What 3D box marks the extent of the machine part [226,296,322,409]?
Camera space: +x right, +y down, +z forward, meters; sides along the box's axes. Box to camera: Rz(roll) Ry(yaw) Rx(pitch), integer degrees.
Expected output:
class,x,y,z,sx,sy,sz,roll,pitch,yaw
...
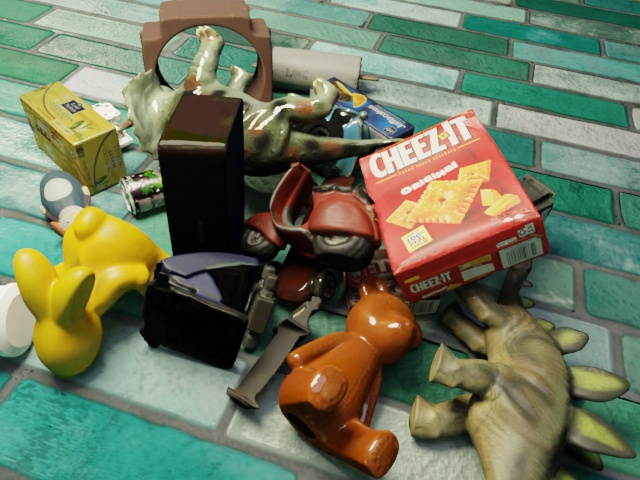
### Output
class,x,y,z,sx,sy,sz,roll,pitch,yaw
machine part,-0.049,0.124,0.593,0.039,0.084,0.139,42,60,-6

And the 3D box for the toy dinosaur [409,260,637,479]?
class,x,y,z,sx,sy,sz,roll,pitch,yaw
toy dinosaur,0.199,0.172,0.538,0.199,0.105,0.471,18,46,12

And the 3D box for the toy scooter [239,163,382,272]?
class,x,y,z,sx,sy,sz,roll,pitch,yaw
toy scooter,-0.006,-0.035,0.647,0.184,0.075,0.135,3,64,27

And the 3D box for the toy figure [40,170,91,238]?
class,x,y,z,sx,sy,sz,roll,pitch,yaw
toy figure,-0.338,-0.034,0.729,0.064,0.057,0.155,-45,57,7

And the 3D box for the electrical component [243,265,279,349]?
class,x,y,z,sx,sy,sz,roll,pitch,yaw
electrical component,-0.071,0.079,0.633,0.021,0.094,0.063,17,9,-13

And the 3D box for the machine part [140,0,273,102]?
class,x,y,z,sx,sy,sz,roll,pitch,yaw
machine part,-0.181,-0.282,0.880,0.201,0.201,0.087,-7,45,-11

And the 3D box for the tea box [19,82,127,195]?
class,x,y,z,sx,sy,sz,roll,pitch,yaw
tea box,-0.373,-0.156,0.814,0.170,0.098,0.068,37,54,25

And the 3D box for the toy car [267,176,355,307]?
class,x,y,z,sx,sy,sz,roll,pitch,yaw
toy car,-0.001,-0.002,0.705,0.089,0.053,0.202,5,55,28

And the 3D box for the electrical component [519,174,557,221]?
class,x,y,z,sx,sy,sz,roll,pitch,yaw
electrical component,0.238,-0.015,0.718,0.134,0.114,0.058,-21,49,-26

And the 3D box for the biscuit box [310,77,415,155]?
class,x,y,z,sx,sy,sz,roll,pitch,yaw
biscuit box,0.068,-0.207,0.928,0.063,0.059,0.203,-31,56,-30

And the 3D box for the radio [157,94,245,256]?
class,x,y,z,sx,sy,sz,roll,pitch,yaw
radio,-0.132,-0.051,0.642,0.073,0.229,0.131,5,43,-3

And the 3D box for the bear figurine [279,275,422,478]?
class,x,y,z,sx,sy,sz,roll,pitch,yaw
bear figurine,0.053,0.125,0.559,0.196,0.132,0.120,-41,101,-28

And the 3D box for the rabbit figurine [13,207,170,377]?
class,x,y,z,sx,sy,sz,roll,pitch,yaw
rabbit figurine,-0.252,0.062,0.588,0.122,0.162,0.173,16,68,8

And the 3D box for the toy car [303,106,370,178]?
class,x,y,z,sx,sy,sz,roll,pitch,yaw
toy car,0.024,-0.160,0.862,0.103,0.109,0.162,-7,25,-45

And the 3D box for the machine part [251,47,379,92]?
class,x,y,z,sx,sy,sz,roll,pitch,yaw
machine part,-0.009,-0.318,1.018,0.243,0.079,0.079,8,46,1

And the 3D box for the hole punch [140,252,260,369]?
class,x,y,z,sx,sy,sz,roll,pitch,yaw
hole punch,-0.131,0.068,0.599,0.116,0.142,0.092,20,48,-5

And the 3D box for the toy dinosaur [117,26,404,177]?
class,x,y,z,sx,sy,sz,roll,pitch,yaw
toy dinosaur,-0.107,-0.153,0.731,0.405,0.131,0.192,26,78,18
